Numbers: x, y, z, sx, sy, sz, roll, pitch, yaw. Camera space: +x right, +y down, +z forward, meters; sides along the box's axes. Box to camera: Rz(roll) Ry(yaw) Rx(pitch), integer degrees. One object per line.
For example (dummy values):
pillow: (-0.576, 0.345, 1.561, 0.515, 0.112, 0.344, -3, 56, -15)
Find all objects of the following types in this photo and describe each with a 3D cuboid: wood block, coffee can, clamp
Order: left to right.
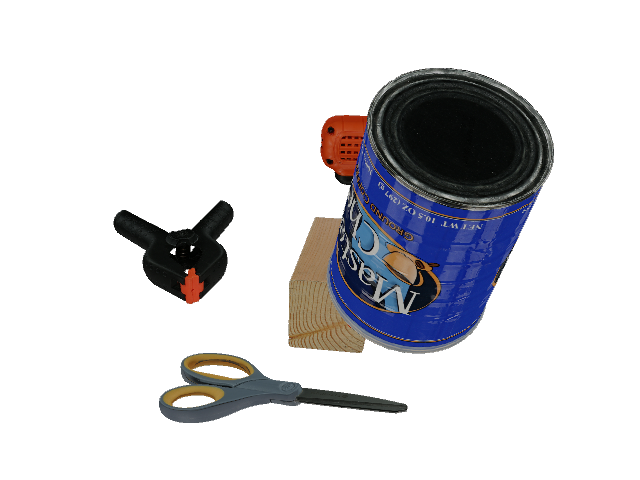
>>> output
clamp: (-0.125, 0.005, 1.031, 0.120, 0.039, 0.172, -16, 33, -16)
wood block: (0.021, 0.050, 1.322, 0.091, 0.090, 0.206, 4, 23, 6)
coffee can: (0.064, -0.014, 0.620, 0.102, 0.103, 0.140, 0, -38, -11)

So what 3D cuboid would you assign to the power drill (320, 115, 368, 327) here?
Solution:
power drill: (0.089, -0.015, 0.905, 0.184, 0.188, 0.057, 2, 17, -1)

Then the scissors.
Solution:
scissors: (-0.042, 0.126, 0.827, 0.202, 0.016, 0.096, 12, 31, 36)
